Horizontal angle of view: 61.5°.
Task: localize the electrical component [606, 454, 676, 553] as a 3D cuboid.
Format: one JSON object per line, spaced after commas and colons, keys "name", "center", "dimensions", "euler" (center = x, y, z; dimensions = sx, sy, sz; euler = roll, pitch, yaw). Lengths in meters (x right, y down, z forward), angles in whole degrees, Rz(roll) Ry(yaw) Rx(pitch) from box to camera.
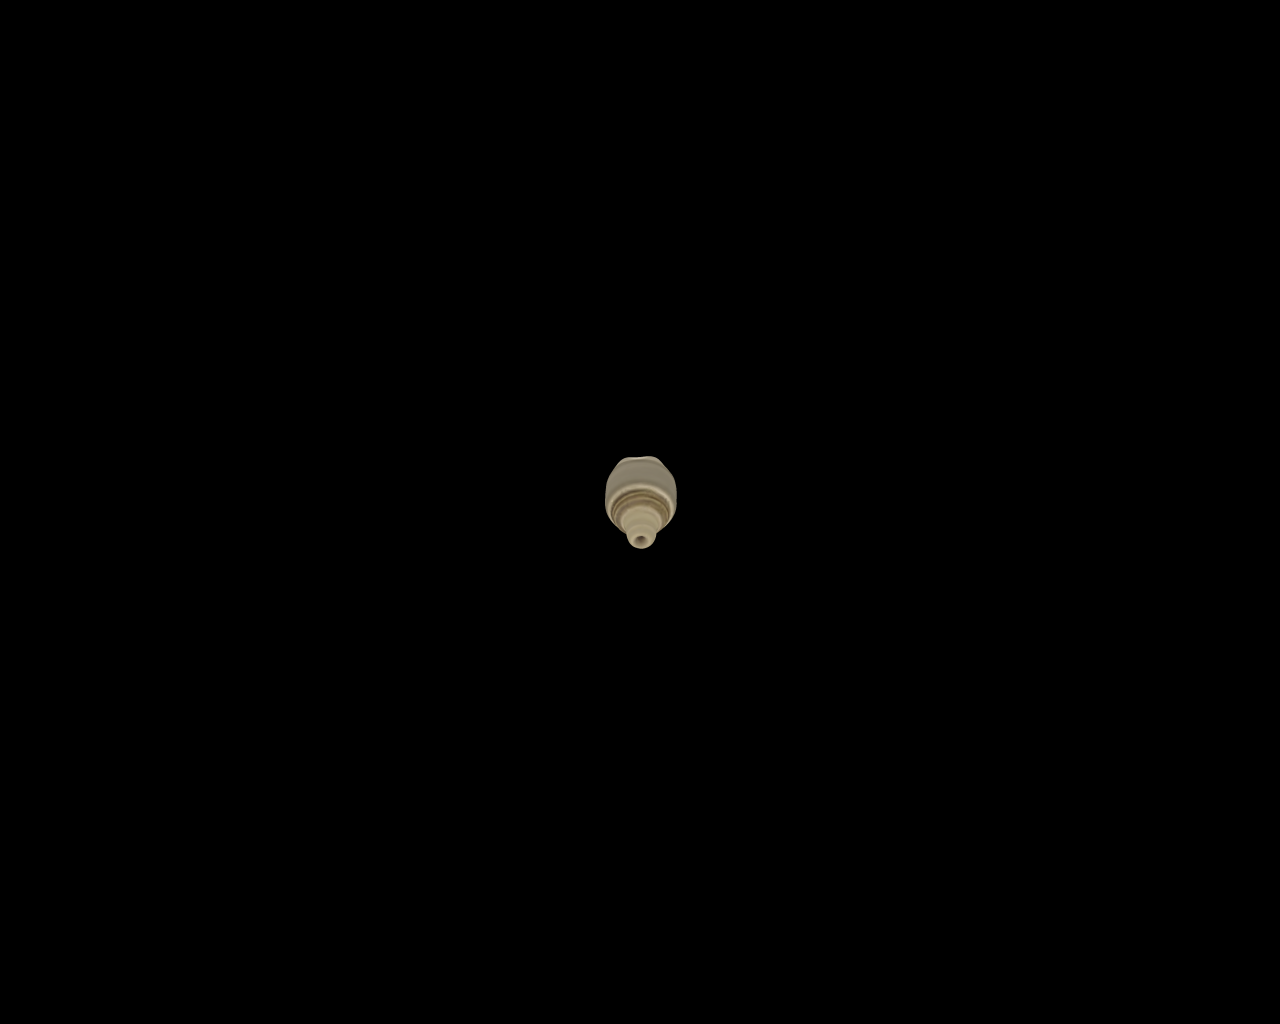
{"name": "electrical component", "center": [0.001, -0.003, 0.650], "dimensions": [0.043, 0.043, 0.062], "euler": [0, 41, 0]}
